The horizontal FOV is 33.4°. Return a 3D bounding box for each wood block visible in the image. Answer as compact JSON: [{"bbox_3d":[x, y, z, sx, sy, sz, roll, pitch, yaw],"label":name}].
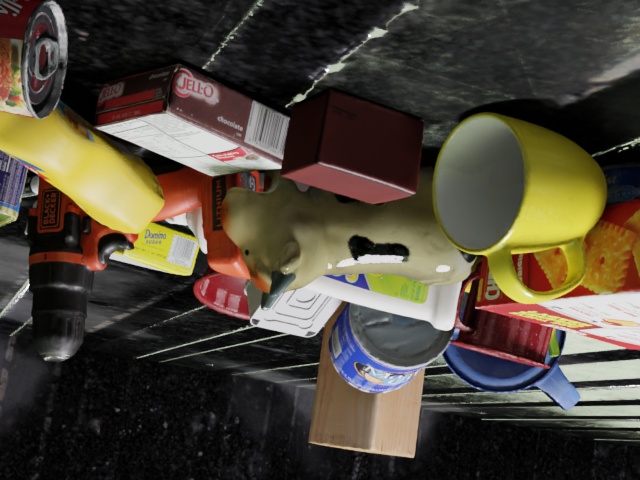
[{"bbox_3d":[0.060,0.134,1.204,0.090,0.206,0.090,-1,164,38],"label":"wood block"}]

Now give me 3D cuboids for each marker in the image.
[{"bbox_3d":[-0.299,-0.050,1.052,0.020,0.020,0.121,19,164,-40],"label":"marker"}]

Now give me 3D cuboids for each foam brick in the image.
[{"bbox_3d":[0.022,-0.061,0.713,0.078,0.053,0.051,16,165,-26],"label":"foam brick"}]

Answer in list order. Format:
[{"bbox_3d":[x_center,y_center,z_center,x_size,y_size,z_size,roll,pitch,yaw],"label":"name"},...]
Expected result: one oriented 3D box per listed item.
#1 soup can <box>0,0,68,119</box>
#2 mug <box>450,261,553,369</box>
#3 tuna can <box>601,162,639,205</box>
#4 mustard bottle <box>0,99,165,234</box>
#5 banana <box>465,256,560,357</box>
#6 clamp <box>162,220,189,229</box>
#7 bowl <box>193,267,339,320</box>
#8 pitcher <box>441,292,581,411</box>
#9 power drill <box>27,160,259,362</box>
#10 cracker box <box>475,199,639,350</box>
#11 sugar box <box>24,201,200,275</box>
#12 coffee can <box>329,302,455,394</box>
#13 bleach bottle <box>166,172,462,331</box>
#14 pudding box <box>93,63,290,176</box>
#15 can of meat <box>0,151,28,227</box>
[{"bbox_3d":[-0.204,-0.109,0.611,0.102,0.068,0.068,8,168,4],"label":"soup can"},{"bbox_3d":[0.165,0.064,0.977,0.117,0.081,0.093,18,174,-29],"label":"mug"},{"bbox_3d":[0.235,-0.027,0.764,0.086,0.034,0.086,8,167,2],"label":"tuna can"},{"bbox_3d":[-0.190,-0.073,0.737,0.096,0.058,0.191,41,179,34],"label":"mustard bottle"},{"bbox_3d":[0.157,0.050,1.072,0.198,0.070,0.037,23,-172,31],"label":"banana"},{"bbox_3d":[-0.118,-0.033,0.964,0.165,0.036,0.209,-1,166,43],"label":"clamp"},{"bbox_3d":[-0.056,0.040,1.170,0.162,0.055,0.162,5,156,2],"label":"bowl"},{"bbox_3d":[0.213,0.119,1.198,0.145,0.149,0.242,-2,169,11],"label":"pitcher"},{"bbox_3d":[-0.143,0.000,0.839,0.188,0.184,0.057,-5,165,15],"label":"power drill"},{"bbox_3d":[0.241,0.027,0.753,0.164,0.072,0.214,16,166,-26],"label":"cracker box"},{"bbox_3d":[-0.215,-0.004,1.096,0.177,0.048,0.093,12,173,42],"label":"sugar box"},{"bbox_3d":[0.069,0.092,1.071,0.102,0.103,0.140,10,161,-5],"label":"coffee can"},{"bbox_3d":[-0.006,0.001,0.879,0.251,0.102,0.068,10,-177,7],"label":"bleach bottle"},{"bbox_3d":[-0.085,-0.080,0.733,0.113,0.039,0.090,24,163,-41],"label":"pudding box"},{"bbox_3d":[-0.266,-0.058,0.848,0.057,0.084,0.102,16,166,-29],"label":"can of meat"}]
